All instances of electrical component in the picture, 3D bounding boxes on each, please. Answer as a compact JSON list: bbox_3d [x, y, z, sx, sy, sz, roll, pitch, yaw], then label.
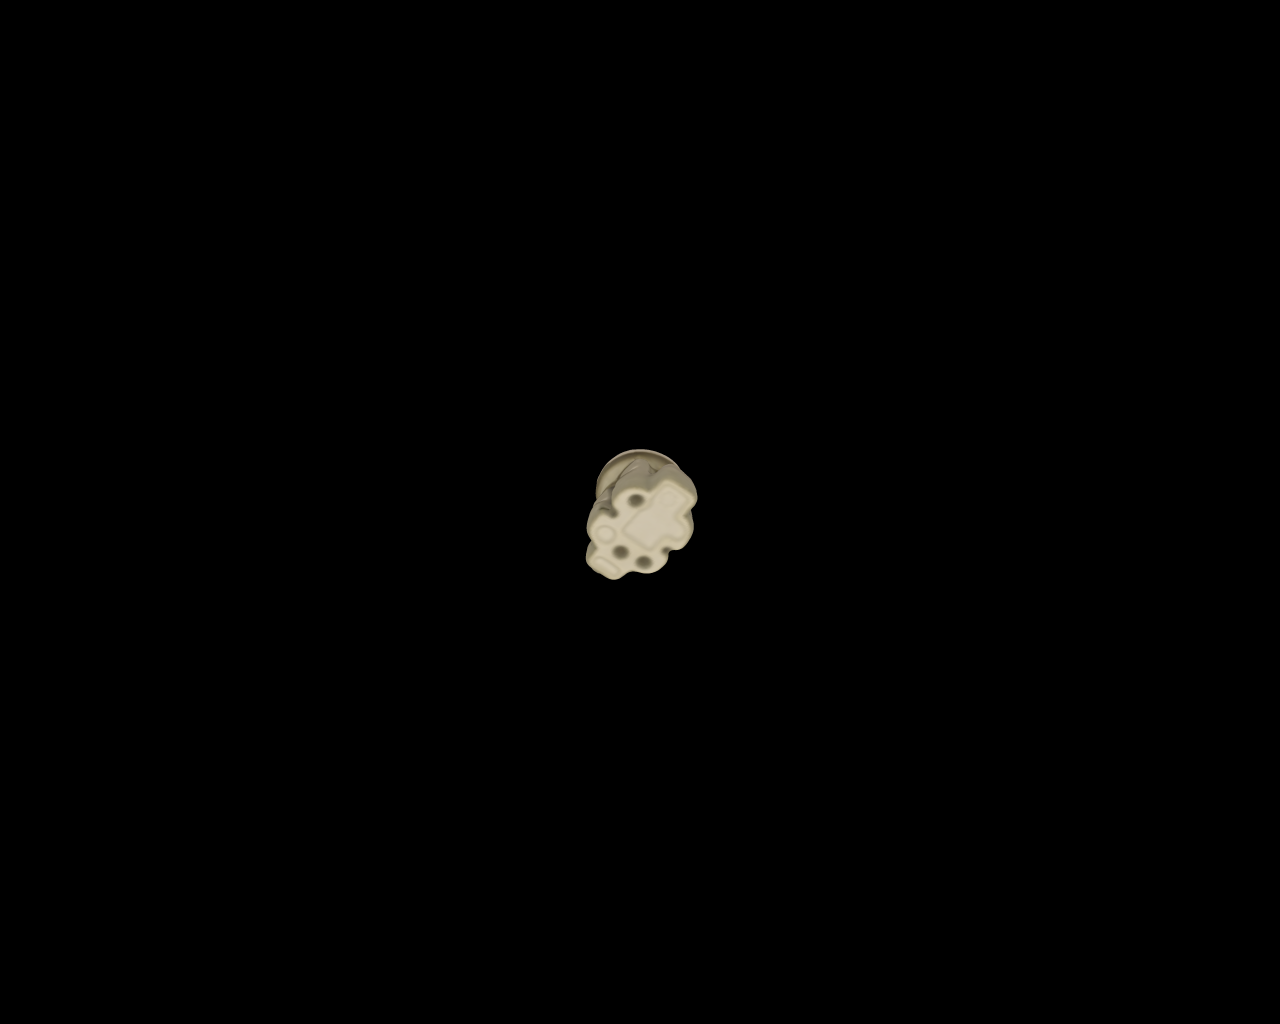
[{"bbox_3d":[0.001,-0.003,0.650,0.058,0.078,0.057,36,24,-18],"label":"electrical component"}]
